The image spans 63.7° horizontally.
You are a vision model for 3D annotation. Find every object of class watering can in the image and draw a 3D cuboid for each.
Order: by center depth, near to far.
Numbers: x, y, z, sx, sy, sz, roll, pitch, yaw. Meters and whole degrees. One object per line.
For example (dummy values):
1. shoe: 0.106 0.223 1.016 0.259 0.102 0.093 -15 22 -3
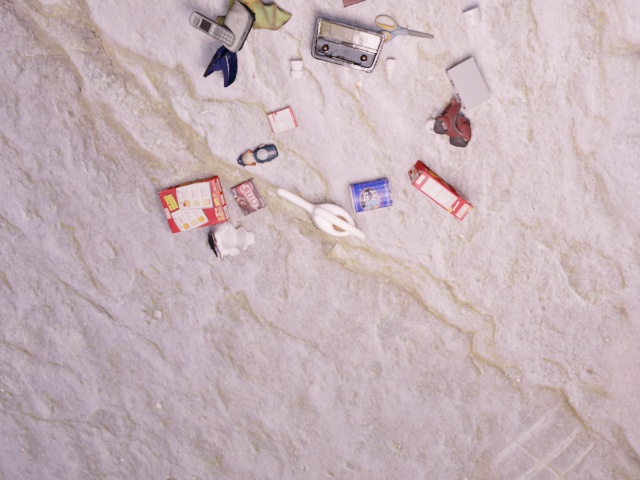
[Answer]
1. watering can: 0.005 -0.090 1.787 0.347 0.224 0.104 29 89 -5

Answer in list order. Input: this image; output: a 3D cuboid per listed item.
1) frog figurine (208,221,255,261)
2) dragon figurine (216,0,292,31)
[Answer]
1. frog figurine: -0.327 -0.008 1.900 0.161 0.122 0.136 -23 99 -28
2. dragon figurine: -0.180 -0.799 1.657 0.408 0.125 0.238 -25 122 12
